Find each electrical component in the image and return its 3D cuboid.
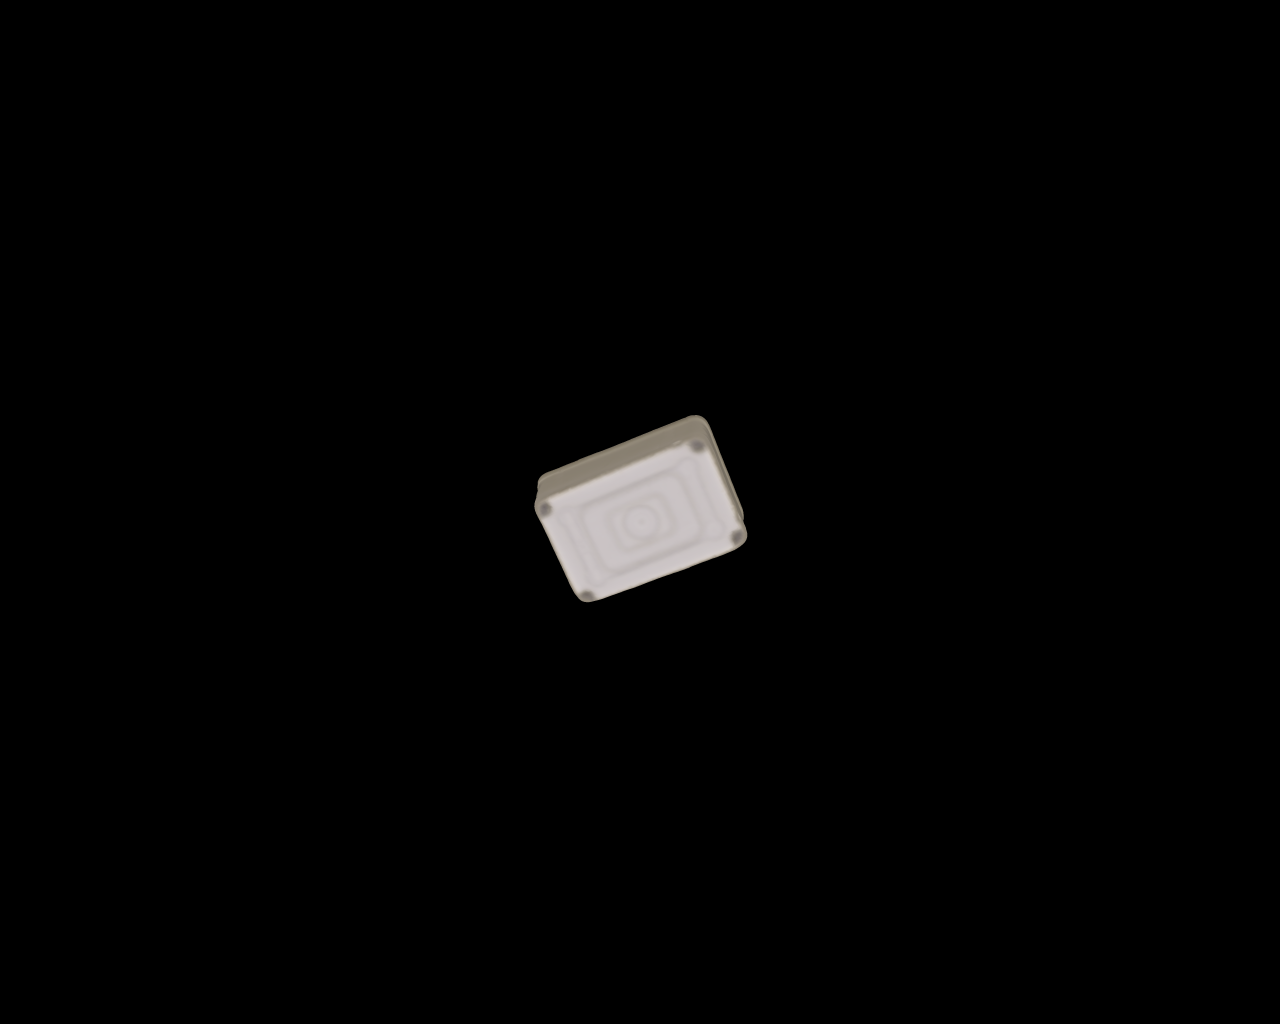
[{"bbox_3d":[0.001,-0.003,0.650,0.113,0.078,0.057,-21,18,7],"label":"electrical component"}]
